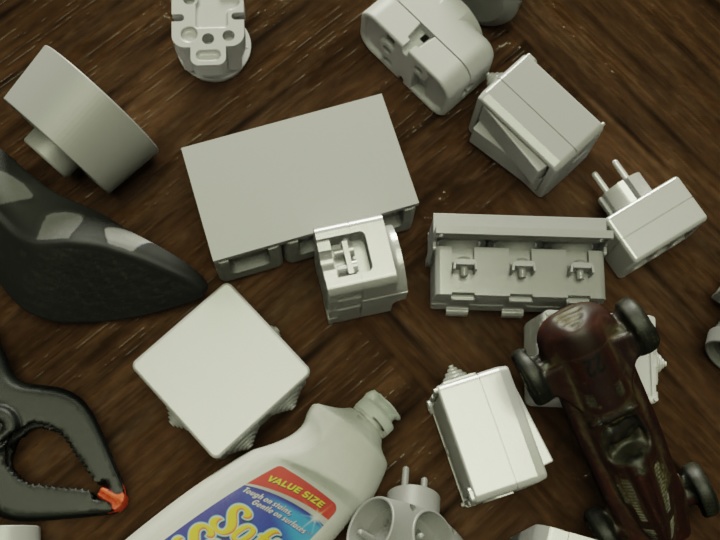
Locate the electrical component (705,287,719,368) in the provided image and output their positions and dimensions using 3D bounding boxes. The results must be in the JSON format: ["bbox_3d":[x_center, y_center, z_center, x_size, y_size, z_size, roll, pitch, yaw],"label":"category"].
[{"bbox_3d":[0.284,0.045,0.769,0.078,0.058,0.057,36,73,8],"label":"electrical component"}]

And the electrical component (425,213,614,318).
[{"bbox_3d":[0.111,-0.002,0.765,0.121,0.078,0.063,2,73,-1],"label":"electrical component"}]

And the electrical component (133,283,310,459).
[{"bbox_3d":[-0.095,0.073,0.753,0.100,0.048,0.099,-42,79,-12],"label":"electrical component"}]

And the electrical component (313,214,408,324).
[{"bbox_3d":[0.000,0.000,0.756,0.056,0.089,0.050,-12,75,-5],"label":"electrical component"}]

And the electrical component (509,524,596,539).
[{"bbox_3d":[0.133,0.206,0.689,0.078,0.113,0.057,16,71,3],"label":"electrical component"}]

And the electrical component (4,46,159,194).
[{"bbox_3d":[-0.205,-0.101,0.772,0.108,0.108,0.060,41,83,9],"label":"electrical component"}]

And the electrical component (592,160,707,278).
[{"bbox_3d":[0.202,-0.046,0.797,0.066,0.047,0.076,-30,77,-10],"label":"electrical component"}]

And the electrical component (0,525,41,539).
[{"bbox_3d":[-0.254,0.209,0.711,0.079,0.044,0.077,-1,74,-2],"label":"electrical component"}]

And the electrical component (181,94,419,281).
[{"bbox_3d":[-0.043,-0.058,0.785,0.150,0.061,0.089,-16,75,-6],"label":"electrical component"}]

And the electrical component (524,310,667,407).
[{"bbox_3d":[0.167,0.066,0.760,0.096,0.061,0.061,3,76,-7],"label":"electrical component"}]

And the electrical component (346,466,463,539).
[{"bbox_3d":[0.035,0.170,0.720,0.077,0.044,0.079,35,43,-30],"label":"electrical component"}]

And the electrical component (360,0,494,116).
[{"bbox_3d":[0.054,-0.175,0.826,0.059,0.053,0.095,-42,80,-12],"label":"electrical component"}]

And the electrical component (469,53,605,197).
[{"bbox_3d":[0.123,-0.109,0.805,0.061,0.061,0.096,-42,79,-12],"label":"electrical component"}]

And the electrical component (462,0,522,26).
[{"bbox_3d":[0.093,-0.232,0.831,0.080,0.080,0.051,26,70,6],"label":"electrical component"}]

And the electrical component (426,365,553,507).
[{"bbox_3d":[0.087,0.108,0.742,0.061,0.061,0.096,-17,75,-6],"label":"electrical component"}]

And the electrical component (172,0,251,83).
[{"bbox_3d":[-0.113,-0.179,0.820,0.058,0.057,0.078,-2,74,-2],"label":"electrical component"}]
